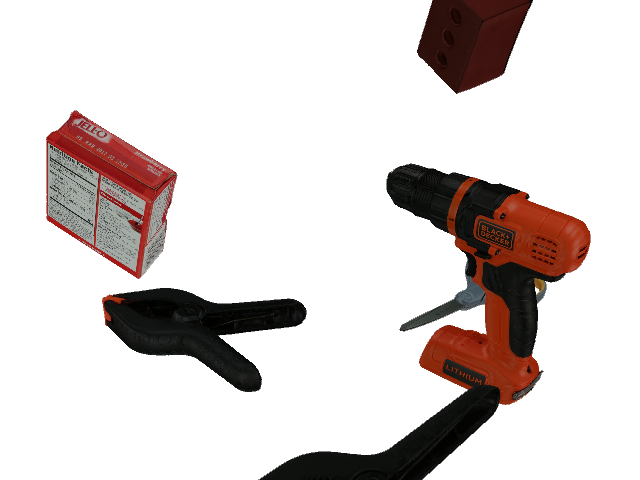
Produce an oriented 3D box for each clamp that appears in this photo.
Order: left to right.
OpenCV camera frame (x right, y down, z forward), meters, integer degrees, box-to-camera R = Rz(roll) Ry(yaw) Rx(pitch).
[{"bbox_3d":[-0.099,0.069,0.902,0.172,0.039,0.120,17,26,22],"label":"clamp"},{"bbox_3d":[0.036,0.153,0.650,0.210,0.036,0.164,-7,30,2],"label":"clamp"}]

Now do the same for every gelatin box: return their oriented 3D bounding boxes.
[{"bbox_3d":[-0.128,-0.027,0.644,0.073,0.030,0.089,31,-35,7],"label":"gelatin box"}]

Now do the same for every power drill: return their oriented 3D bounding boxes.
[{"bbox_3d":[0.131,0.036,0.916,0.185,0.188,0.057,24,38,32],"label":"power drill"}]

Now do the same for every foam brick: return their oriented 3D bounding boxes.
[{"bbox_3d":[0.114,-0.160,0.802,0.051,0.053,0.078,-27,-28,-26],"label":"foam brick"}]

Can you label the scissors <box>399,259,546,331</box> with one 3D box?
[{"bbox_3d":[0.144,0.048,1.100,0.201,0.016,0.096,-6,40,-29],"label":"scissors"}]
